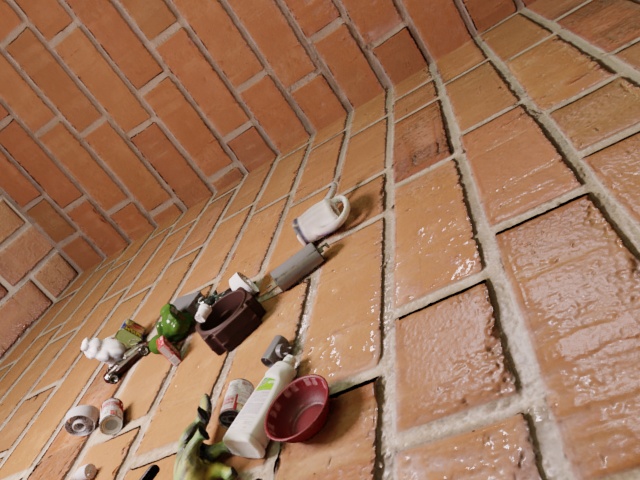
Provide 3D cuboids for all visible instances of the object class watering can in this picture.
[{"bbox_3d":[0.006,-0.093,1.849,0.223,0.102,0.354,-33,23,9],"label":"watering can"}]

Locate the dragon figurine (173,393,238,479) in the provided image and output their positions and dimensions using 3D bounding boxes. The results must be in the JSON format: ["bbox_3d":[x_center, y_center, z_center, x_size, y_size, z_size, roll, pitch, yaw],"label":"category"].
[{"bbox_3d":[-0.306,0.510,1.127,0.121,0.244,0.411,44,-7,-15],"label":"dragon figurine"}]

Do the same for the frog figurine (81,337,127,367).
[{"bbox_3d":[-0.819,0.414,1.958,0.122,0.157,0.139,-33,21,6],"label":"frog figurine"}]
